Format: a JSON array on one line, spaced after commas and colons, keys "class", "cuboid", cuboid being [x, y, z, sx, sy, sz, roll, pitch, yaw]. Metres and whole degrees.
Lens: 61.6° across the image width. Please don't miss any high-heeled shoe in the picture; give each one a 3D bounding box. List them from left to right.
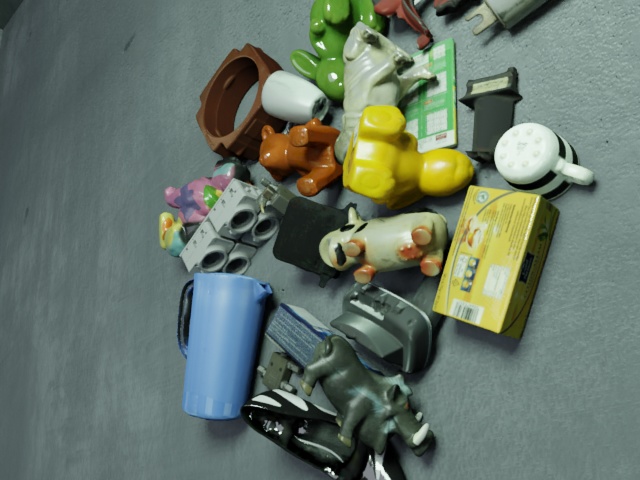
[{"class": "high-heeled shoe", "cuboid": [0.003, 0.281, 0.725, 0.249, 0.145, 0.086, 25, 95, 46]}]

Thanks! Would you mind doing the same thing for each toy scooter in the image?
[{"class": "toy scooter", "cuboid": [0.175, -0.372, 0.825, 0.184, 0.075, 0.135, -22, 78, 22]}]

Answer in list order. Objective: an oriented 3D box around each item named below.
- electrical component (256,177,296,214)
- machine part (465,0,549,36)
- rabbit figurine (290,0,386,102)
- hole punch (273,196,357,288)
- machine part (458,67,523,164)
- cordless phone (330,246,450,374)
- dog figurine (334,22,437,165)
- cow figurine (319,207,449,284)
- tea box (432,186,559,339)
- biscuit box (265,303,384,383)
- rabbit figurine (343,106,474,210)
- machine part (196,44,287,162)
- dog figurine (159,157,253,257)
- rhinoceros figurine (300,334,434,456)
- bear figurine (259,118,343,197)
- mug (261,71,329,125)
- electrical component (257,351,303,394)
[{"class": "electrical component", "cuboid": [-0.067, -0.059, 0.940, 0.045, 0.102, 0.078, -49, 25, 15]}, {"class": "machine part", "cuboid": [0.301, -0.363, 0.709, 0.243, 0.079, 0.079, -33, 56, 32]}, {"class": "rabbit figurine", "cuboid": [0.018, -0.326, 0.936, 0.159, 0.121, 0.170, 7, 96, 47]}, {"class": "hole punch", "cuboid": [-0.002, -0.003, 0.877, 0.116, 0.092, 0.142, 21, 89, 12]}, {"class": "machine part", "cuboid": [0.232, -0.168, 0.736, 0.084, 0.039, 0.139, -5, 67, 33]}, {"class": "cordless phone", "cuboid": [0.114, 0.077, 0.751, 0.147, 0.088, 0.184, 26, 83, 46]}, {"class": "dog figurine", "cuboid": [0.061, -0.221, 0.841, 0.190, 0.121, 0.172, -53, 42, 24]}, {"class": "cow figurine", "cuboid": [0.084, 0.000, 0.751, 0.195, 0.127, 0.085, -11, 112, 32]}, {"class": "tea box", "cuboid": [0.216, 0.025, 0.665, 0.098, 0.068, 0.169, 18, 88, 44]}, {"class": "biscuit box", "cuboid": [0.002, 0.172, 0.821, 0.203, 0.059, 0.062, 33, 98, 44]}, {"class": "rabbit figurine", "cuboid": [0.121, -0.093, 0.749, 0.162, 0.173, 0.122, 106, 169, -74]}, {"class": "machine part", "cuboid": [-0.152, -0.274, 1.092, 0.201, 0.087, 0.202, -48, 51, 21]}, {"class": "dog figurine", "cuboid": [-0.212, -0.063, 1.067, 0.219, 0.108, 0.191, -11, 68, 37]}, {"class": "rhinoceros figurine", "cuboid": [0.061, 0.207, 0.699, 0.190, 0.073, 0.112, 44, 87, 7]}, {"class": "bear figurine", "cuboid": [-0.051, -0.145, 0.929, 0.196, 0.132, 0.120, 7, 112, 37]}, {"class": "mug", "cuboid": [-0.035, -0.238, 0.957, 0.107, 0.109, 0.081, 29, 74, 34]}, {"class": "electrical component", "cuboid": [-0.068, 0.218, 0.897, 0.094, 0.021, 0.063, 17, 88, 45]}]
